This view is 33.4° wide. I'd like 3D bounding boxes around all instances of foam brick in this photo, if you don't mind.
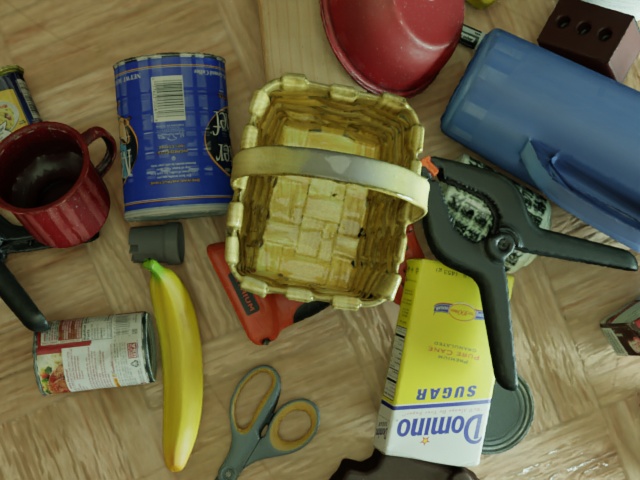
[{"bbox_3d":[0.251,-0.185,0.989,0.078,0.051,0.053,27,85,34],"label":"foam brick"}]

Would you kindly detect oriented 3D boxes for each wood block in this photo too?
[{"bbox_3d":[-0.014,-0.225,0.979,0.090,0.091,0.206,-6,89,-2],"label":"wood block"}]

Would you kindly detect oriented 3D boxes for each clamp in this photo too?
[{"bbox_3d":[-0.299,0.019,0.975,0.171,0.039,0.120,10,51,1],"label":"clamp"},{"bbox_3d":[0.152,0.015,0.926,0.210,0.036,0.164,40,82,-3],"label":"clamp"}]

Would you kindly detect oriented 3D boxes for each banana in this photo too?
[{"bbox_3d":[-0.136,0.110,0.983,0.037,0.069,0.198,-5,97,28],"label":"banana"}]

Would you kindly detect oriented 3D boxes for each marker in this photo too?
[{"bbox_3d":[0.109,-0.209,1.018,0.121,0.020,0.020,24,88,-1],"label":"marker"}]

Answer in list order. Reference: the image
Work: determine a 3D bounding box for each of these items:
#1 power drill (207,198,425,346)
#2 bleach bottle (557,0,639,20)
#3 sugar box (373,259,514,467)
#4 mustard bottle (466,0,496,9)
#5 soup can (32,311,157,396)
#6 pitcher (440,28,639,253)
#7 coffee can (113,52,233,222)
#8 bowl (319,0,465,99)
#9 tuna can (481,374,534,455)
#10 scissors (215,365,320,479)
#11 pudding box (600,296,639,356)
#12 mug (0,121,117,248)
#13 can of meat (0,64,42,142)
[{"bbox_3d":[-0.007,0.001,0.992,0.187,0.057,0.184,-25,90,-2],"label":"power drill"},{"bbox_3d":[0.276,-0.251,0.908,0.102,0.251,0.068,11,89,-2],"label":"bleach bottle"},{"bbox_3d":[0.111,0.110,0.958,0.093,0.048,0.176,10,87,-13],"label":"sugar box"},{"bbox_3d":[0.189,-0.315,1.003,0.191,0.058,0.096,-44,92,-2],"label":"mustard bottle"},{"bbox_3d":[-0.205,0.103,0.979,0.102,0.068,0.068,-6,89,-2],"label":"soup can"},{"bbox_3d":[0.233,-0.086,0.961,0.243,0.149,0.145,28,88,2],"label":"pitcher"},{"bbox_3d":[-0.131,-0.091,0.967,0.103,0.103,0.140,-5,89,-2],"label":"coffee can"},{"bbox_3d":[0.077,-0.207,0.936,0.161,0.055,0.162,5,83,-40],"label":"bowl"},{"bbox_3d":[0.156,0.157,1.006,0.086,0.034,0.086,0,89,-2],"label":"tuna can"},{"bbox_3d":[-0.065,0.219,1.007,0.096,0.016,0.202,18,89,-1],"label":"scissors"},{"bbox_3d":[0.312,0.067,0.973,0.090,0.113,0.039,-33,87,-2],"label":"pudding box"},{"bbox_3d":[-0.228,-0.053,0.949,0.093,0.081,0.117,37,74,24],"label":"mug"},{"bbox_3d":[-0.307,-0.103,0.985,0.102,0.057,0.084,-24,91,-2],"label":"can of meat"}]
